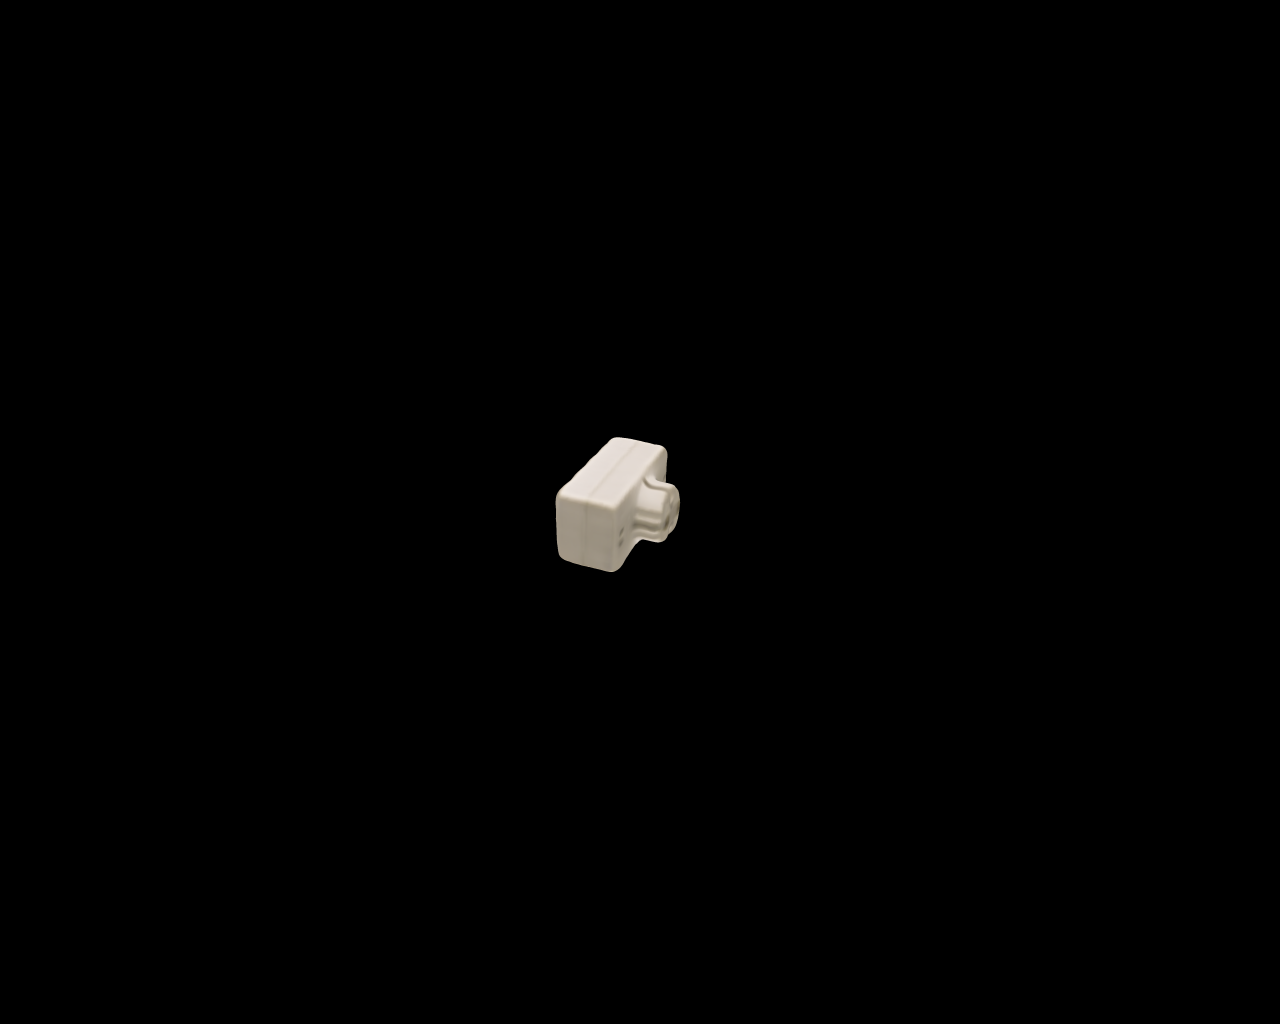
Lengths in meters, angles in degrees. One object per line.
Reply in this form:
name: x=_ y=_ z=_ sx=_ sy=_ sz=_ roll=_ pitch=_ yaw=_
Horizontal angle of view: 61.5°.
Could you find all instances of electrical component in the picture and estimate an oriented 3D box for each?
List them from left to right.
electrical component: x=0.001 y=-0.003 z=0.650 sx=0.076 sy=0.047 sz=0.083 roll=12 pitch=33 yaw=19
